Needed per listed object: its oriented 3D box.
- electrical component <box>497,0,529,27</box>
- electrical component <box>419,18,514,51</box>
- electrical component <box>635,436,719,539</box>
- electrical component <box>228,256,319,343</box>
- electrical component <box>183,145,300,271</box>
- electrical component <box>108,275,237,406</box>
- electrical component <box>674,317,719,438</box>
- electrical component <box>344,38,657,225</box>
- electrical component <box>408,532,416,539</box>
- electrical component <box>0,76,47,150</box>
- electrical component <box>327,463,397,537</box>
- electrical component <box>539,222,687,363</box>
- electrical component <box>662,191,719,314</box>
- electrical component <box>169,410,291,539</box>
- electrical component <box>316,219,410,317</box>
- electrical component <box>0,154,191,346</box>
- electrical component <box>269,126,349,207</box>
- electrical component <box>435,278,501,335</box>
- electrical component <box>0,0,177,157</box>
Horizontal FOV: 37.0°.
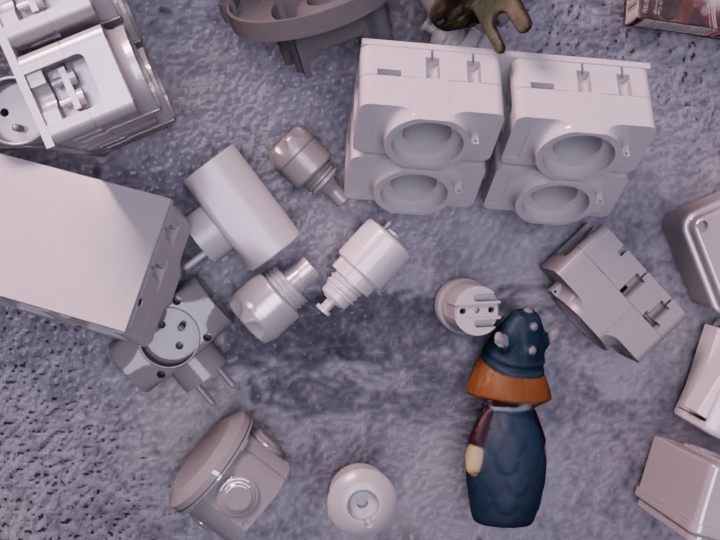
[{"bbox_3d":[0.094,-0.200,0.737,0.055,0.055,0.047,41,94,-7],"label":"electrical component"},{"bbox_3d":[0.076,-0.149,0.746,0.078,0.040,0.040,34,91,-7],"label":"electrical component"},{"bbox_3d":[0.266,0.164,0.754,0.109,0.109,0.056,17,90,-6],"label":"electrical component"},{"bbox_3d":[-0.057,0.017,0.747,0.062,0.043,0.043,-42,97,-2],"label":"electrical component"},{"bbox_3d":[-0.095,-0.032,0.739,0.079,0.043,0.077,-37,97,-1],"label":"electrical component"},{"bbox_3d":[-0.119,0.058,0.744,0.077,0.044,0.079,-39,97,-1],"label":"electrical component"},{"bbox_3d":[0.274,0.075,0.771,0.061,0.062,0.096,24,92,-6],"label":"electrical component"},{"bbox_3d":[0.087,-0.087,0.711,0.186,0.105,0.060,4,60,-5],"label":"electrical component"},{"bbox_3d":[0.037,0.228,0.772,0.077,0.043,0.079,-16,96,-3],"label":"electrical component"},{"bbox_3d":[-0.236,-0.101,0.704,0.079,0.077,0.044,-1,95,-4],"label":"electrical component"},{"bbox_3d":[0.000,0.156,0.753,0.048,0.062,0.048,0,95,-5],"label":"electrical component"},{"bbox_3d":[0.176,0.018,0.763,0.056,0.050,0.089,-44,97,-1],"label":"electrical component"},{"bbox_3d":[0.285,-0.024,0.766,0.113,0.057,0.078,-23,96,-3],"label":"electrical component"},{"bbox_3d":[-0.089,0.141,0.736,0.051,0.080,0.080,40,90,-12],"label":"electrical component"},{"bbox_3d":[0.000,0.000,0.751,0.040,0.040,0.078,43,91,-7],"label":"electrical component"},{"bbox_3d":[-0.197,-0.015,0.701,0.150,0.061,0.089,15,78,10],"label":"electrical component"},{"bbox_3d":[-0.032,-0.069,0.746,0.035,0.035,0.061,-45,99,0],"label":"electrical component"},{"bbox_3d":[0.077,0.027,0.756,0.040,0.046,0.040,0,93,-9],"label":"electrical component"},{"bbox_3d":[-0.165,-0.131,0.653,0.060,0.186,0.105,-23,96,-3],"label":"electrical component"}]
